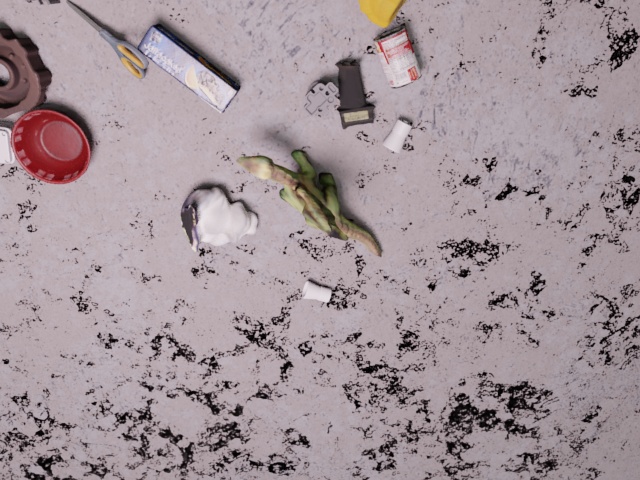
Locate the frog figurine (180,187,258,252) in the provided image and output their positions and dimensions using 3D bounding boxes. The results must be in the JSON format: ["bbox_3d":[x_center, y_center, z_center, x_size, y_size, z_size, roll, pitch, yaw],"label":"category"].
[{"bbox_3d":[-0.224,-0.053,1.152,0.160,0.123,0.135,-16,111,-33],"label":"frog figurine"}]

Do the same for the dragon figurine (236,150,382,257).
[{"bbox_3d":[0.003,-0.054,1.065,0.407,0.247,0.121,38,105,-15],"label":"dragon figurine"}]
